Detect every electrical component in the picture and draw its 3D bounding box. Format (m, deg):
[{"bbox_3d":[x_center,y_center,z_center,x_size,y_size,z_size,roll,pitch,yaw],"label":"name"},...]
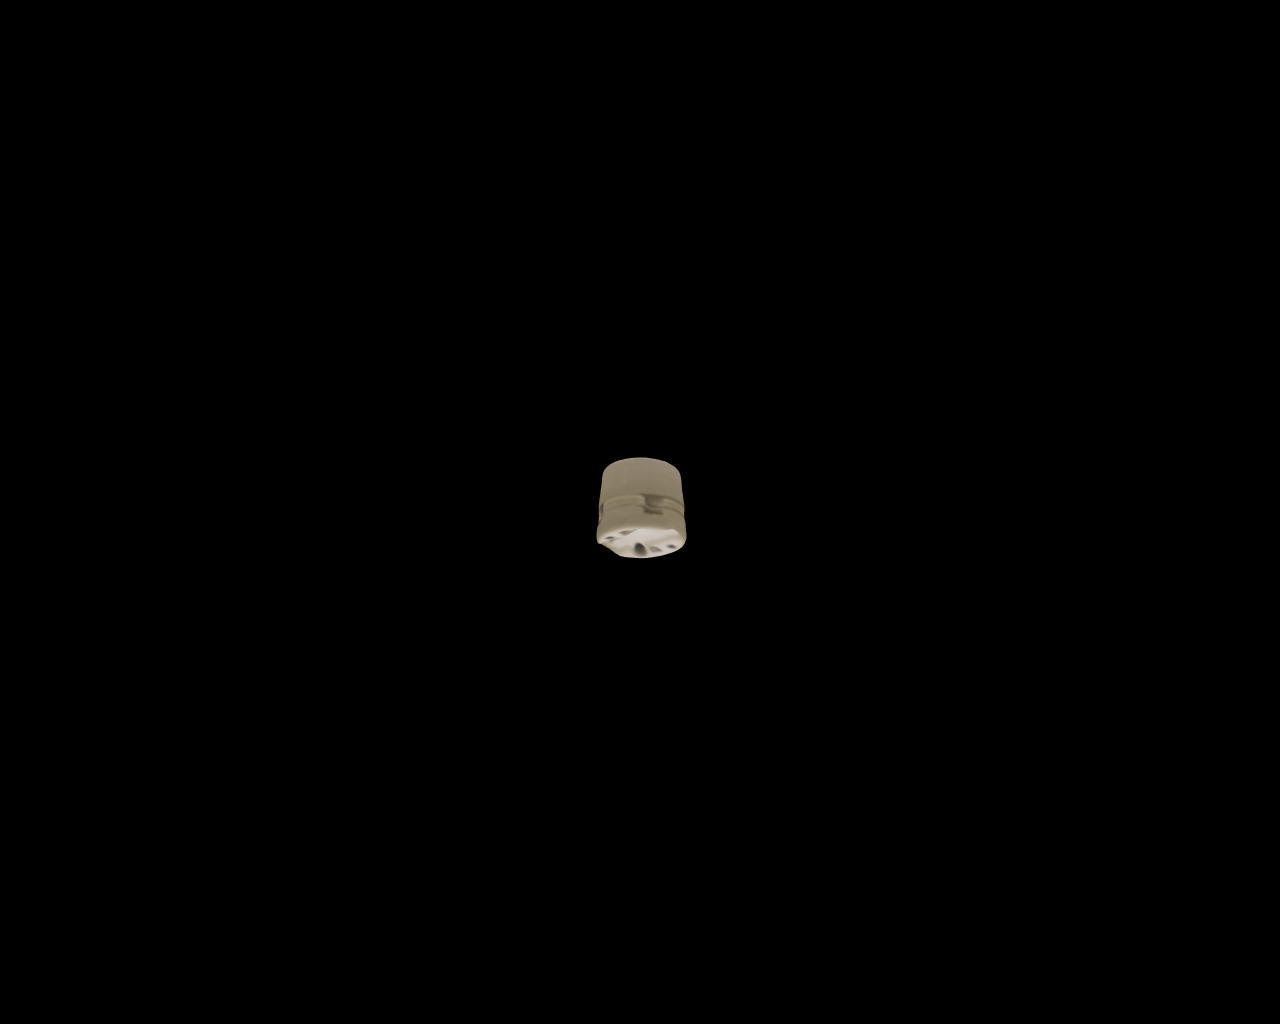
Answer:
[{"bbox_3d":[0.001,-0.003,0.650,0.055,0.047,0.055,0,-23,0],"label":"electrical component"}]
